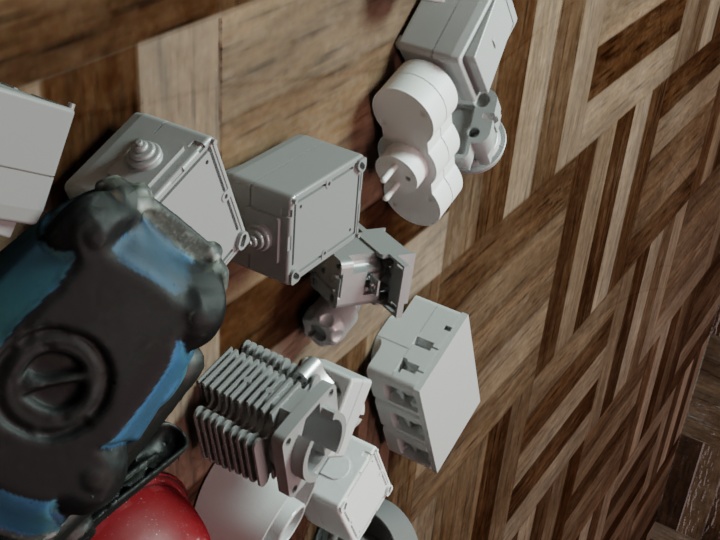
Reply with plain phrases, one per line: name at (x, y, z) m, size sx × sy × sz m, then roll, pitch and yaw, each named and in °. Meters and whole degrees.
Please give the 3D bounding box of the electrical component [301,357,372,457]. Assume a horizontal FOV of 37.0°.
electrical component at (-0.021, 0.110, 0.856) m, size 0.077 × 0.047 × 0.065 m, roll 18°, pitch 93°, yaw -65°

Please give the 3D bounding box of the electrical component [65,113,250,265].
electrical component at (-0.108, -0.034, 0.557) m, size 0.061 × 0.061 × 0.096 m, roll -53°, pitch 151°, yaw -29°

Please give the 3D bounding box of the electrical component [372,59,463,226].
electrical component at (0.036, -0.083, 0.812) m, size 0.073 × 0.052 × 0.138 m, roll -52°, pitch 151°, yaw -31°

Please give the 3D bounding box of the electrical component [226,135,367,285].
electrical component at (-0.048, -0.038, 0.672) m, size 0.096 × 0.061 × 0.061 m, roll -37°, pitch 141°, yaw -48°

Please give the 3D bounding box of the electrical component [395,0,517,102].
electrical component at (0.080, -0.184, 0.811) m, size 0.096 × 0.061 × 0.061 m, roll -63°, pitch 154°, yaw -12°

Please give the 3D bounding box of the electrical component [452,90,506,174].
electrical component at (0.089, -0.114, 0.885) m, size 0.057 × 0.058 × 0.078 m, roll 53°, pitch 48°, yaw -63°

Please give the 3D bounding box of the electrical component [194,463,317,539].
electrical component at (-0.078, 0.176, 0.805) m, size 0.099 × 0.064 × 0.099 m, roll -55°, pitch 165°, yaw -22°

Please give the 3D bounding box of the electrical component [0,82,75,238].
electrical component at (-0.165, -0.051, 0.430) m, size 0.096 × 0.062 × 0.061 m, roll 9°, pitch 101°, yaw -64°

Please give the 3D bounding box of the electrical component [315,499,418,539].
electrical component at (0.008, 0.257, 0.974) m, size 0.064 × 0.099 × 0.099 m, roll 8°, pitch 102°, yaw -58°

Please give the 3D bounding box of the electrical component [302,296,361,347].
electrical component at (-0.016, 0.029, 0.818) m, size 0.061 × 0.035 × 0.035 m, roll -49°, pitch 149°, yaw -40°

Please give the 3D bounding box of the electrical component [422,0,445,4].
electrical component at (0.046, -0.217, 0.739) m, size 0.043 × 0.043 × 0.062 m, roll -10°, pitch 118°, yaw -61°

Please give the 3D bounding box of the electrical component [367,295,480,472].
electrical component at (0.058, 0.105, 0.991) m, size 0.089 × 0.062 × 0.150 m, roll -54°, pitch 151°, yaw -27°

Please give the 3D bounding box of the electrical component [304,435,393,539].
electrical component at (-0.018, 0.181, 0.902) m, size 0.061 × 0.061 × 0.096 m, roll -56°, pitch 152°, yaw -25°

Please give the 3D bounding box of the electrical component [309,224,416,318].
electrical component at (0.000, 0.000, 0.783) m, size 0.064 × 0.081 × 0.042 m, roll -8°, pitch 120°, yaw -29°
